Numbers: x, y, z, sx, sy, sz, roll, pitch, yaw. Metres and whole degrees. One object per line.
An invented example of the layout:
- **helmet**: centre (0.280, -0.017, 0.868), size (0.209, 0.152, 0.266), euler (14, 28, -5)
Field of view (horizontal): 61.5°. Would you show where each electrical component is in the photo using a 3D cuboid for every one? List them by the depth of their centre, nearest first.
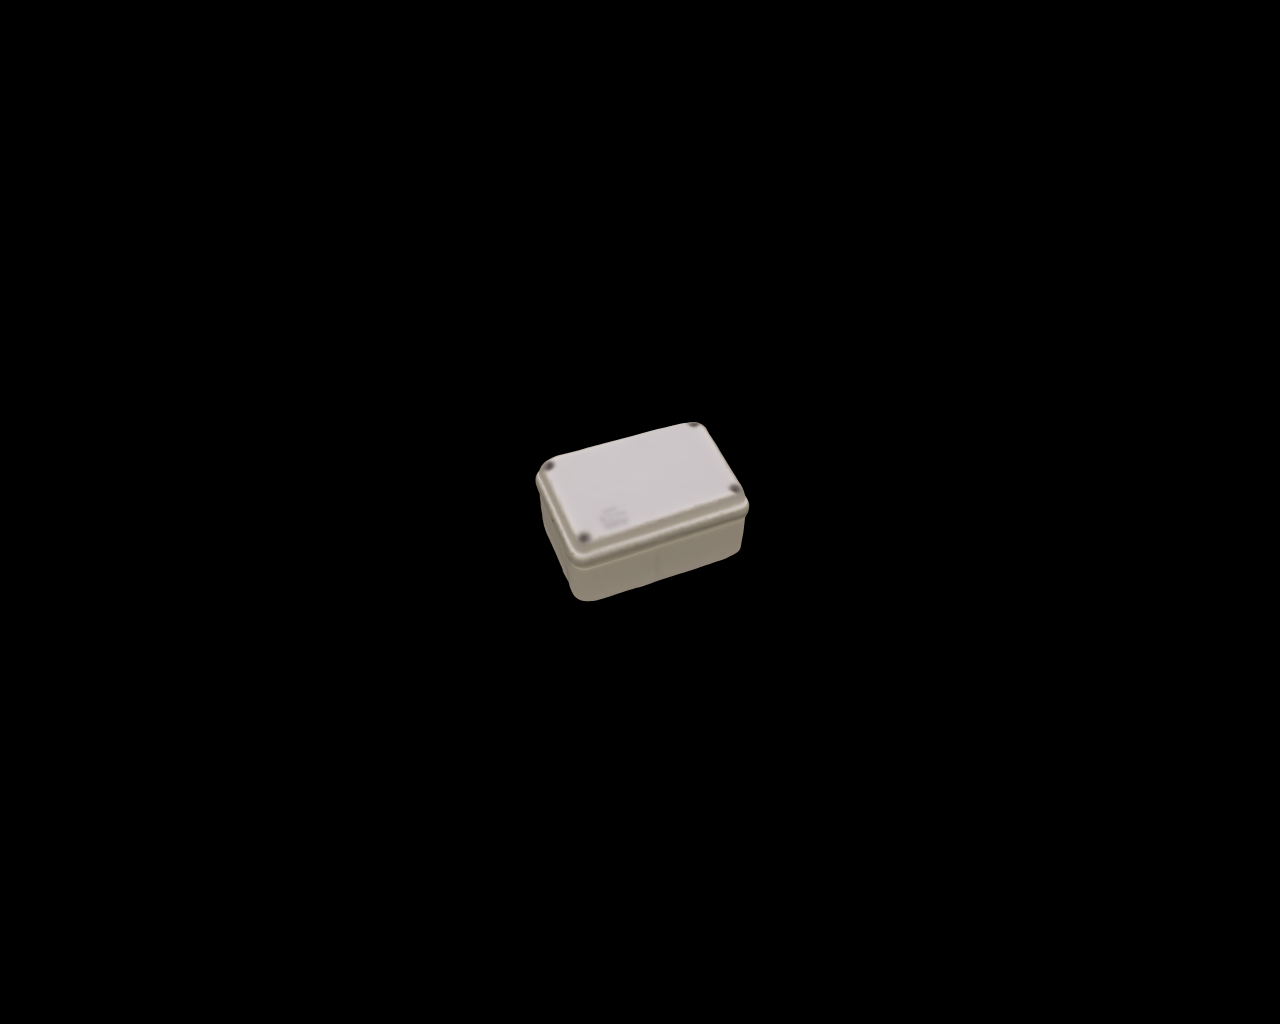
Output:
- **electrical component**: centre (0.001, -0.003, 0.650), size (0.113, 0.078, 0.057), euler (-17, -39, -14)
